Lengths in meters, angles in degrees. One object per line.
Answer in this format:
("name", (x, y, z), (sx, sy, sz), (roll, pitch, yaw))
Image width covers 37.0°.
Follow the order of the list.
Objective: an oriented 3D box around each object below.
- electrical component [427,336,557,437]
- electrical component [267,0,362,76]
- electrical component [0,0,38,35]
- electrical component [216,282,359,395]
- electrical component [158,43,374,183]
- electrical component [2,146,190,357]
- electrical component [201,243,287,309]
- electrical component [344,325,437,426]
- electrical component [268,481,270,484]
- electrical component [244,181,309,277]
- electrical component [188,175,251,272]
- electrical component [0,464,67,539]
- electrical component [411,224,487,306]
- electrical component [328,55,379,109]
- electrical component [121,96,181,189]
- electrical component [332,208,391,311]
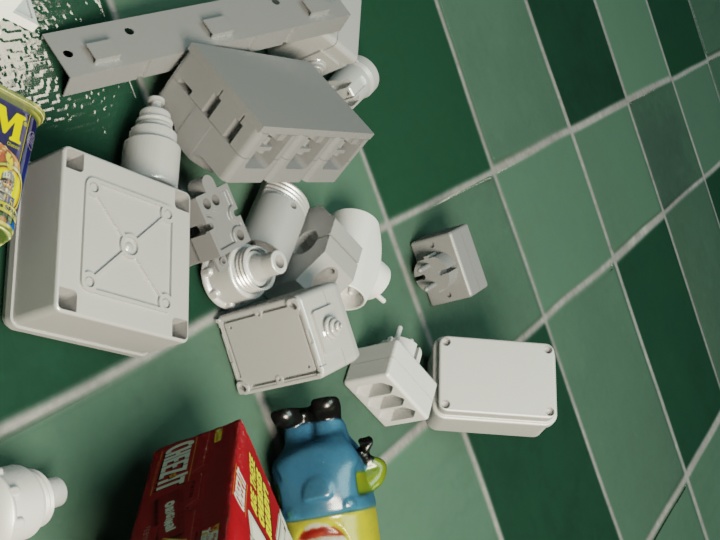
("electrical component", (0.120, 0.106, 0.983), (0.057, 0.113, 0.078), (104, -11, -65))
("electrical component", (-0.041, -0.212, 0.930), (0.061, 0.062, 0.096), (31, 53, -45))
("electrical component", (-0.237, -0.183, 0.612), (0.079, 0.063, 0.121), (23, 34, -49))
("electrical component", (-0.046, 0.048, 0.793), (0.061, 0.096, 0.061), (-22, 95, -56))
("electrical component", (-0.072, -0.114, 0.824), (0.089, 0.061, 0.150), (50, 26, 18))
("electrical component", (-0.165, -0.009, 0.685), (0.109, 0.056, 0.108), (21, 61, -49))
("electrical component", (-0.082, 0.001, 0.791), (0.048, 0.062, 0.048), (25, 58, -48))
("electrical component", (0.031, 0.083, 0.931), (0.065, 0.047, 0.076), (49, 42, -32))
("electrical component", (-0.085, 0.172, 0.746), (0.035, 0.035, 0.061), (45, 47, -36))
("electrical component", (-0.067, -0.038, 0.844), (0.043, 0.043, 0.081), (49, 42, -32))
("electrical component", (-0.116, -0.029, 0.761), (0.048, 0.055, 0.066), (-35, 106, -54))
("electrical component", (-0.193, 0.130, 0.604), (0.062, 0.048, 0.048), (-2, 79, -61))
("electrical component", (0.077, 0.000, 1.027), (0.077, 0.047, 0.065), (-27, 100, -55))
("electrical component", (-0.010, -0.168, 0.979), (0.040, 0.040, 0.046), (59, 43, -22))
("electrical component", (-0.146, -0.085, 0.754), (0.040, 0.040, 0.078), (26, 57, -47))
("electrical component", (0.000, 0.000, 0.923), (0.079, 0.043, 0.077), (41, 47, -39))
